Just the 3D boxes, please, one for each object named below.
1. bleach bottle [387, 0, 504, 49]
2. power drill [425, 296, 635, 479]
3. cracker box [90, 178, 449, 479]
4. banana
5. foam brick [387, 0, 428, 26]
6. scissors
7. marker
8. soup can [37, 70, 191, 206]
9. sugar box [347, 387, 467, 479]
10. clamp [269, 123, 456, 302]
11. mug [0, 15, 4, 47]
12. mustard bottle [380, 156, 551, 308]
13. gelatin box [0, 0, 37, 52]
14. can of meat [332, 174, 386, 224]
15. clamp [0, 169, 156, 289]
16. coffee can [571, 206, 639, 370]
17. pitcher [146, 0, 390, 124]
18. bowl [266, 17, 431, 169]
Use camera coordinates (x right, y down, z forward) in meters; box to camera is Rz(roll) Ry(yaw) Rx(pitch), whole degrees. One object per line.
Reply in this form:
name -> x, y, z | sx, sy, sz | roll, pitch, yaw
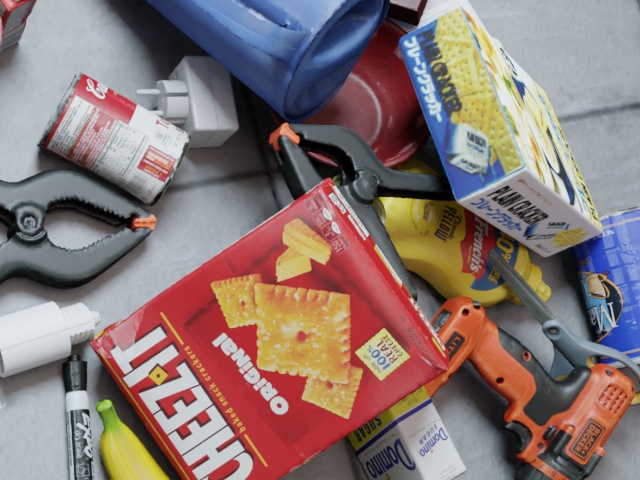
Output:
bleach bottle -> 0.068, -0.258, 1.006 | 0.102, 0.068, 0.251 | -28, 87, -17
power drill -> 0.155, 0.152, 0.920 | 0.187, 0.057, 0.184 | 35, 86, -8
cracker box -> -0.036, 0.080, 0.793 | 0.214, 0.072, 0.164 | -34, 91, 9
banana -> -0.105, 0.205, 0.777 | 0.037, 0.070, 0.198 | -39, 73, -18
foam brick -> 0.059, -0.230, 0.942 | 0.078, 0.051, 0.053 | 20, 89, 5
scissors -> 0.204, 0.094, 0.962 | 0.201, 0.096, 0.016 | 36, 36, -7
marker -> -0.180, 0.146, 0.799 | 0.020, 0.020, 0.121 | -1, 76, -26
soup can -> -0.162, -0.079, 0.844 | 0.102, 0.069, 0.068 | 29, 65, -16
sugar box -> 0.043, 0.122, 0.870 | 0.048, 0.093, 0.176 | -23, 86, -29
clamp -> 0.031, -0.027, 0.841 | 0.171, 0.039, 0.120 | 25, 61, -14
mug -> -0.296, -0.136, 0.788 | 0.093, 0.082, 0.117 | 43, 62, -9
mustard bottle -> 0.129, 0.007, 0.964 | 0.191, 0.058, 0.096 | 30, 65, -15
gelatin box -> -0.255, -0.194, 0.820 | 0.030, 0.089, 0.073 | -37, 93, -28
can of meat -> -0.006, 0.001, 0.886 | 0.057, 0.084, 0.102 | 47, 62, -7
clamp -> -0.231, -0.018, 0.811 | 0.209, 0.036, 0.164 | -9, 80, -29
coffee can -> 0.300, 0.046, 1.009 | 0.102, 0.103, 0.140 | -8, 79, -27
pitcher -> -0.077, -0.213, 0.850 | 0.243, 0.149, 0.145 | 38, 67, 13
bowl -> 0.021, -0.125, 0.944 | 0.162, 0.055, 0.162 | 6, 69, -15
